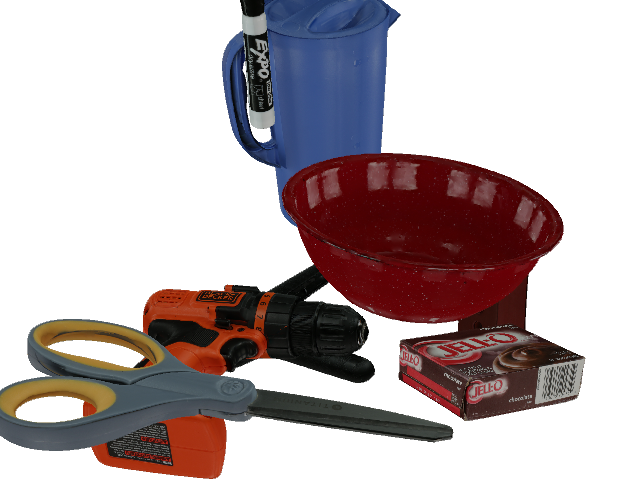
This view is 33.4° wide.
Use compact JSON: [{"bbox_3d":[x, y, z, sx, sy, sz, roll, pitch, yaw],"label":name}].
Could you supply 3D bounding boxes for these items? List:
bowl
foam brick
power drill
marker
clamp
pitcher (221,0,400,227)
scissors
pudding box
[{"bbox_3d":[0.056,0.003,0.622,0.162,0.055,0.162,4,25,-2],"label":"bowl"},{"bbox_3d":[0.179,0.064,1.106,0.051,0.078,0.053,-14,20,-42],"label":"foam brick"},{"bbox_3d":[-0.072,0.096,0.784,0.185,0.057,0.187,1,25,19],"label":"power drill"},{"bbox_3d":[-0.045,-0.134,0.760,0.020,0.121,0.020,-2,41,1],"label":"marker"},{"bbox_3d":[-0.058,0.087,1.000,0.209,0.036,0.165,-9,37,-18],"label":"clamp"},{"bbox_3d":[-0.004,-0.129,1.104,0.149,0.243,0.144,10,37,17],"label":"pitcher"},{"bbox_3d":[-0.054,0.075,0.457,0.202,0.016,0.096,15,30,24],"label":"scissors"},{"bbox_3d":[0.130,0.098,0.818,0.113,0.039,0.090,-3,16,-29],"label":"pudding box"}]
